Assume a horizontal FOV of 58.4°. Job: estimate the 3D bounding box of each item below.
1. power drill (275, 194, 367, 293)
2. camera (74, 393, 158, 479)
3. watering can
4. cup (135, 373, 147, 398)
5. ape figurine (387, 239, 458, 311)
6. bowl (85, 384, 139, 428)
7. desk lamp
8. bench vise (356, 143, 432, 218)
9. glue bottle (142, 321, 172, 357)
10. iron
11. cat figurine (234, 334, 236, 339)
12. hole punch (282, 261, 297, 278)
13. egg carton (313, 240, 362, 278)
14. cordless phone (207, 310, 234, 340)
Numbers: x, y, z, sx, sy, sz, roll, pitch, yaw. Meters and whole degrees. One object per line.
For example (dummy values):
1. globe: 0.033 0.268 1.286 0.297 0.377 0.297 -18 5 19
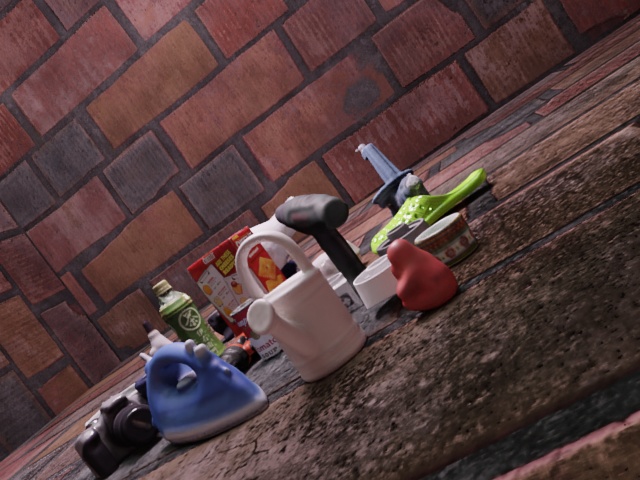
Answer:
1. power drill: 0.010 0.004 1.064 0.076 0.208 0.229 -37 5 -24
2. camera: -0.344 0.326 0.991 0.143 0.101 0.136 -38 6 -35
3. watering can: -0.034 0.076 0.726 0.101 0.194 0.173 -35 5 1
4. cup: -0.289 0.283 1.073 0.117 0.095 0.092 -31 6 41
5. ape figurine: 0.114 0.038 0.683 0.078 0.092 0.076 -38 5 -28
6. bowl: -0.396 0.358 1.194 0.167 0.075 0.167 -35 5 4
7. desk lamp: -0.056 0.020 1.339 0.203 0.213 0.118 -36 5 -6
8. bench vise: 0.179 -0.147 1.328 0.122 0.220 0.207 -38 5 -27
9. glue bottle: -0.333 0.249 1.248 0.078 0.173 0.037 -37 5 -17
10. iron: -0.180 0.201 0.829 0.257 0.141 0.119 -30 7 48
11. cat figurine: -0.165 0.158 1.318 0.128 0.118 0.067 -37 5 -20
12. hole punch: -0.094 0.116 1.402 0.109 0.091 0.101 -39 6 -36
13. egg carton: 0.026 0.063 1.217 0.107 0.069 0.150 -32 6 35
14. cordless phone: -0.249 0.156 1.520 0.147 0.185 0.094 -35 5 -3
